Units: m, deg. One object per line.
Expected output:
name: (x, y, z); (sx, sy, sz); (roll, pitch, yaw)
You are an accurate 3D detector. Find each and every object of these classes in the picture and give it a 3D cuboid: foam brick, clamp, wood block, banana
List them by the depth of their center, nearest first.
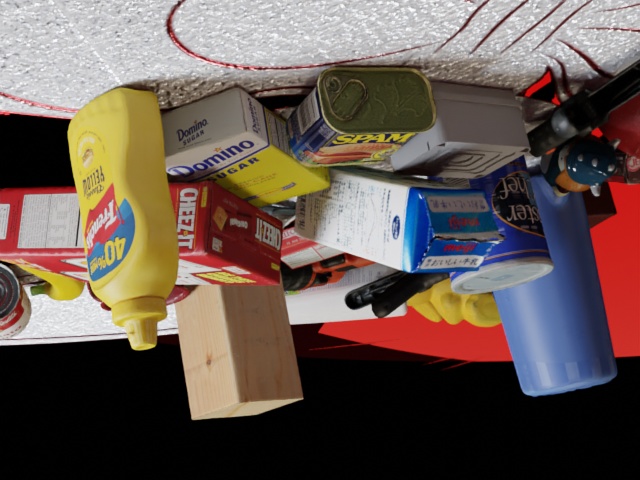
clamp: (0.245, -0.120, 0.949); (0.164, 0.036, 0.210); (-32, 177, -9)
wood block: (-0.095, 0.081, 1.147); (0.090, 0.206, 0.091); (3, 160, -41)
banana: (-0.295, 0.040, 1.178); (0.069, 0.037, 0.198); (-9, 165, -11)
clamp: (0.115, 0.047, 1.270); (0.171, 0.039, 0.120); (-28, -165, -4)
foam brick: (0.310, -0.041, 1.287); (0.051, 0.053, 0.078); (-5, 162, -23)

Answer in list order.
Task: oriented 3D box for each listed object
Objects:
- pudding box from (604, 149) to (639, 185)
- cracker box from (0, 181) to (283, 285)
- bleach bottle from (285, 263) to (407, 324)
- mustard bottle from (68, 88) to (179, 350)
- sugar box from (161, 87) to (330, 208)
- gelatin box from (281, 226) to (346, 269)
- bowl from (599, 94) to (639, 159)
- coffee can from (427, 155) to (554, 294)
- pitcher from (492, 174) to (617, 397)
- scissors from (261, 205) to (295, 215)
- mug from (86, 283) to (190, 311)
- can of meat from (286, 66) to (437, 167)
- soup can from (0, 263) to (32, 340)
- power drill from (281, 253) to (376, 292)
pudding box: (0.352, -0.084, 1.138); (0.113, 0.039, 0.090); (-5, -172, -15)
cracker box: (-0.161, -0.004, 0.970); (0.214, 0.072, 0.164); (-1, 169, 20)
bleach bottle: (-0.014, 0.068, 1.401); (0.251, 0.068, 0.102); (-7, -150, 8)
mustard bottle: (-0.146, -0.011, 0.811); (0.058, 0.191, 0.096); (3, 159, -41)
sugar box: (-0.067, -0.073, 0.923); (0.093, 0.048, 0.176); (-16, 165, 20)
gelatin box: (-0.008, 0.001, 1.145); (0.073, 0.030, 0.089); (-18, 167, 6)
bowl: (0.342, -0.119, 1.028); (0.162, 0.055, 0.162); (-10, 165, -3)
coffee can: (0.167, -0.027, 1.070); (0.102, 0.140, 0.103); (-10, 165, -3)
pitcher: (0.251, 0.051, 1.217); (0.145, 0.243, 0.149); (-15, 172, 20)
scissors: (-0.055, -0.039, 1.105); (0.201, 0.016, 0.096); (-7, 160, -36)
mug: (-0.198, 0.028, 1.120); (0.117, 0.081, 0.093); (-20, 162, 28)
can of meat: (0.031, -0.099, 0.878); (0.102, 0.057, 0.084); (-4, 165, -24)
soup can: (-0.359, 0.069, 1.181); (0.068, 0.068, 0.102); (-9, 165, -9)
power drill: (0.034, 0.015, 1.251); (0.188, 0.057, 0.184); (-17, 176, 26)
